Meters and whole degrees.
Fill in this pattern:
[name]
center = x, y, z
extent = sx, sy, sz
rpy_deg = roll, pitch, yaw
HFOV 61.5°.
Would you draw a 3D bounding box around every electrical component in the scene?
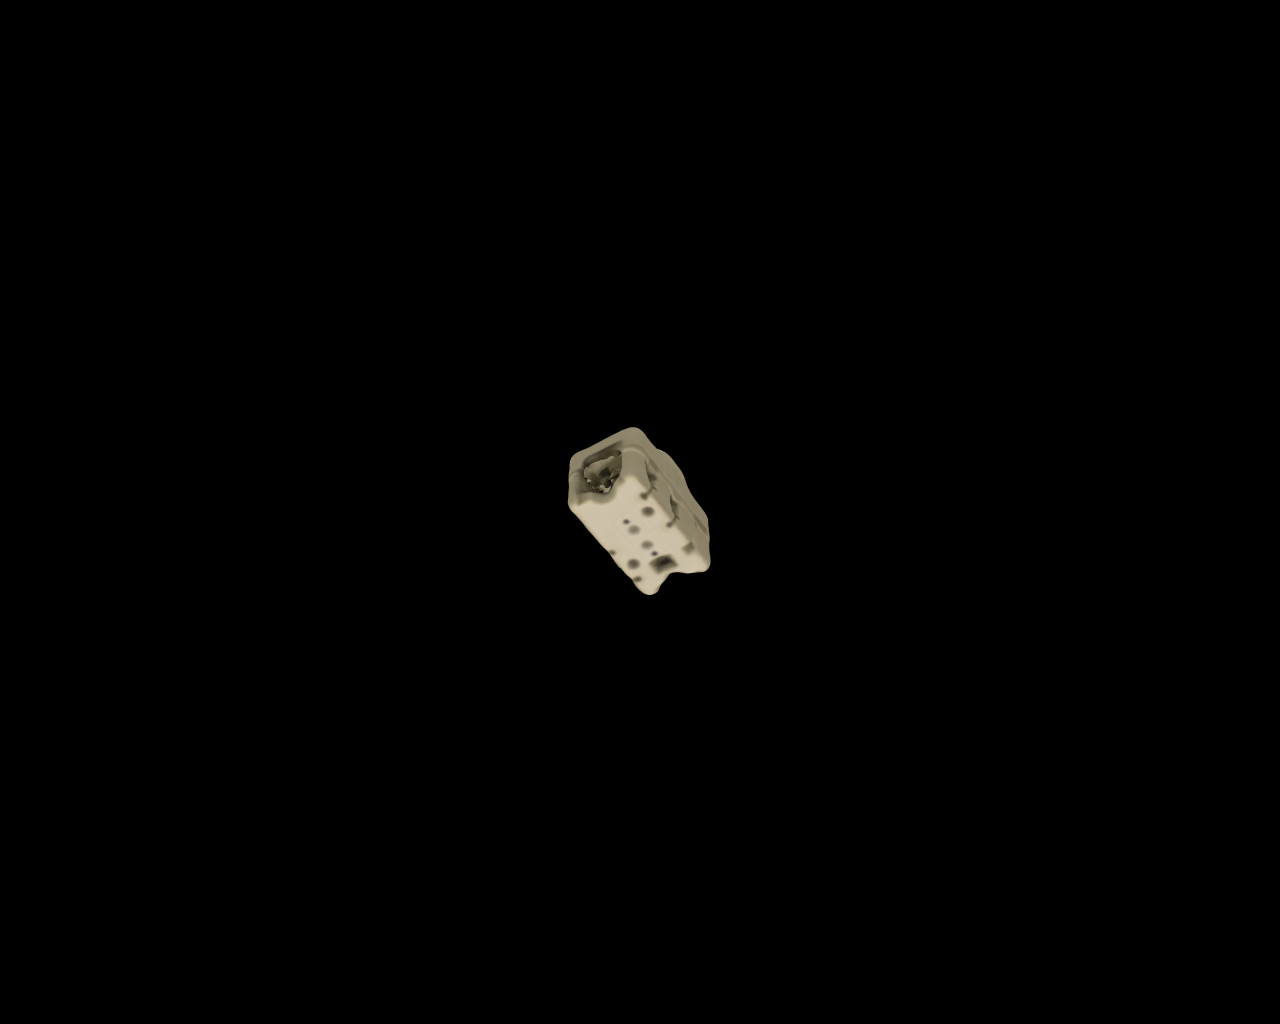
[electrical component]
center = 0.001, -0.003, 0.650
extent = 0.050, 0.056, 0.089
rpy_deg = -25, -54, 20
